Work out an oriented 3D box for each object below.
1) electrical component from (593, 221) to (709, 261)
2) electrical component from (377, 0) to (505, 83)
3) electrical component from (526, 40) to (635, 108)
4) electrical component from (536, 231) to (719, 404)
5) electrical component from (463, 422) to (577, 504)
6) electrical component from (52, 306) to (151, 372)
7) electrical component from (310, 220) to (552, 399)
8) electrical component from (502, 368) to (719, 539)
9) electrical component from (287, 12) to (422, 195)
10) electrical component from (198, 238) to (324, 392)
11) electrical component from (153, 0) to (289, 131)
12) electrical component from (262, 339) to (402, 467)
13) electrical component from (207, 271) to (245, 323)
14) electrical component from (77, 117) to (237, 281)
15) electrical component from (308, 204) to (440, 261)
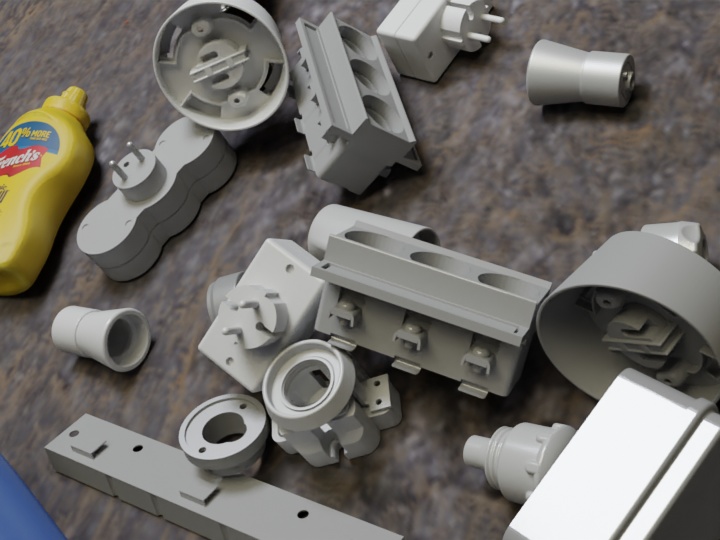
[{"bbox_3d":[0.164,-0.004,0.609,0.062,0.043,0.043,-4,55,26],"label":"electrical component"},{"bbox_3d":[0.070,-0.182,0.788,0.076,0.047,0.083,23,69,38],"label":"electrical component"},{"bbox_3d":[0.148,-0.128,0.712,0.065,0.044,0.044,11,62,28],"label":"electrical component"},{"bbox_3d":[0.149,0.030,0.557,0.099,0.099,0.064,27,65,39],"label":"electrical component"},{"bbox_3d":[0.085,0.102,0.572,0.062,0.048,0.048,7,60,39],"label":"electrical component"},{"bbox_3d":[-0.185,0.045,0.758,0.065,0.044,0.044,6,60,37],"label":"electrical component"},{"bbox_3d":[0.039,0.022,0.615,0.121,0.079,0.063,18,109,16],"label":"electrical component"},{"bbox_3d":[0.131,0.115,0.514,0.057,0.078,0.113,27,72,42],"label":"electrical component"},{"bbox_3d":[-0.010,-0.117,0.766,0.063,0.079,0.121,-46,41,30],"label":"electrical component"},{"bbox_3d":[-0.060,0.027,0.643,0.047,0.076,0.083,36,101,15],"label":"electrical component"},{"bbox_3d":[-0.101,-0.153,0.786,0.099,0.099,0.064,-24,26,10],"label":"electrical component"},{"bbox_3d":[-0.022,0.077,0.637,0.078,0.057,0.058,-17,50,16],"label":"electrical component"},{"bbox_3d":[-0.067,0.021,0.711,0.055,0.045,0.045,-15,51,18],"label":"electrical component"},{"bbox_3d":[-0.159,-0.065,0.803,0.052,0.073,0.138,28,72,39],"label":"electrical component"},{"bbox_3d":[0.000,0.000,0.692,0.077,0.043,0.079,16,65,36],"label":"electrical component"}]
